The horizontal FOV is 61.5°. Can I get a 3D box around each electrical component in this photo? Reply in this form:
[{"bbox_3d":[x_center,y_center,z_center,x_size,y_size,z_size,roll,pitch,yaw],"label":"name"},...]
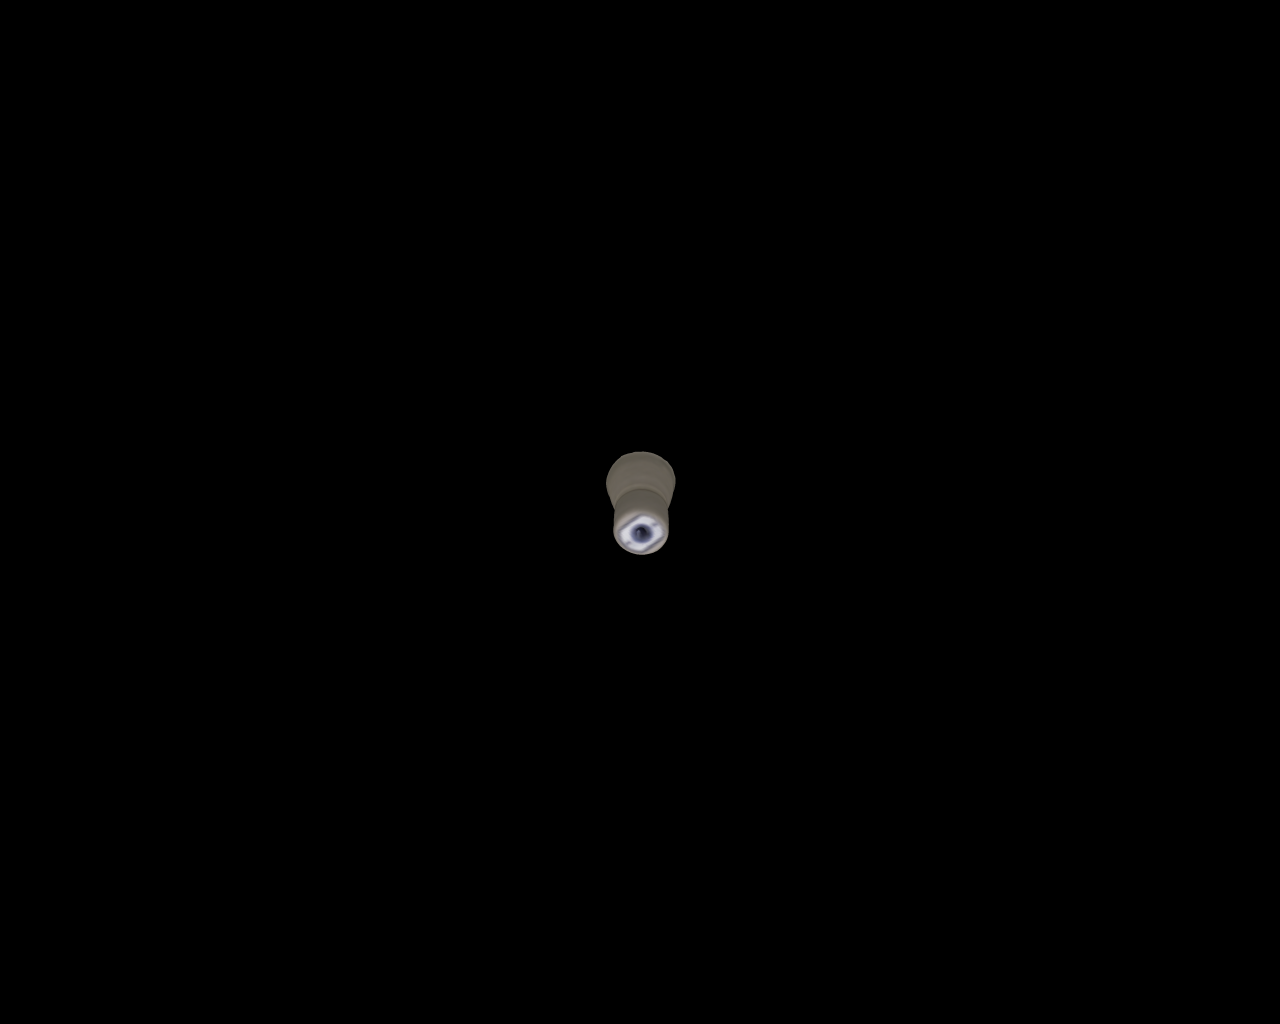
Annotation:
[{"bbox_3d":[0.001,-0.003,0.650,0.044,0.044,0.065,0,32,0],"label":"electrical component"}]
